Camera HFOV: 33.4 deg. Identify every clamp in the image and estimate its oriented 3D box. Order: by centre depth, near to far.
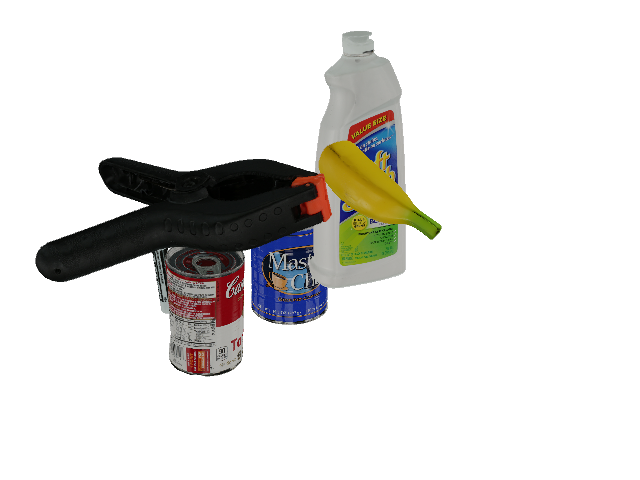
[{"bbox_3d":[-0.082,-0.014,0.634,0.172,0.039,0.120,-1,39,24],"label":"clamp"}]

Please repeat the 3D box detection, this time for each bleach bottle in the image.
[{"bbox_3d":[0.034,-0.082,1.075,0.102,0.251,0.068,-10,23,-17],"label":"bleach bottle"}]

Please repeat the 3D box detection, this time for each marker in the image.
[{"bbox_3d":[-0.176,0.024,1.186,0.020,0.121,0.020,-5,25,2],"label":"marker"}]

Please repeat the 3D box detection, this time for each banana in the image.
[{"bbox_3d":[0.029,-0.045,0.814,0.069,0.037,0.198,42,5,-22],"label":"banana"}]

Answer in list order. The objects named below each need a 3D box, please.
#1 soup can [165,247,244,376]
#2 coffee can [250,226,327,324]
[{"bbox_3d":[-0.101,0.059,0.933,0.068,0.102,0.068,2,26,-1],"label":"soup can"},{"bbox_3d":[-0.040,0.024,1.389,0.103,0.140,0.103,0,26,0],"label":"coffee can"}]
